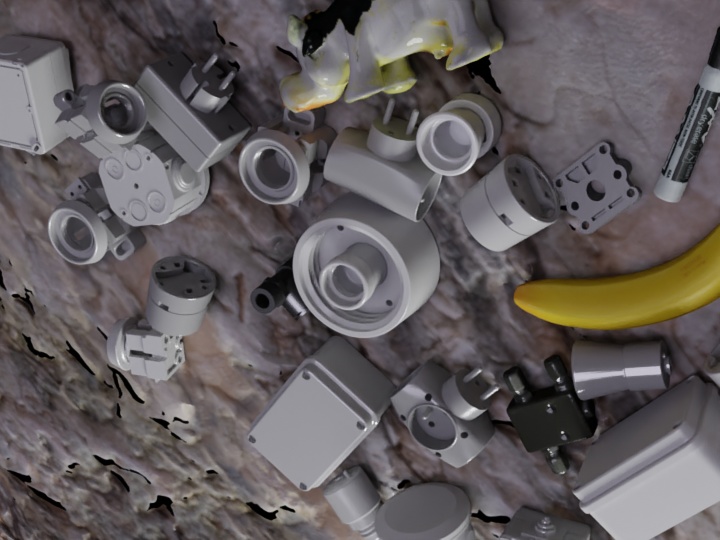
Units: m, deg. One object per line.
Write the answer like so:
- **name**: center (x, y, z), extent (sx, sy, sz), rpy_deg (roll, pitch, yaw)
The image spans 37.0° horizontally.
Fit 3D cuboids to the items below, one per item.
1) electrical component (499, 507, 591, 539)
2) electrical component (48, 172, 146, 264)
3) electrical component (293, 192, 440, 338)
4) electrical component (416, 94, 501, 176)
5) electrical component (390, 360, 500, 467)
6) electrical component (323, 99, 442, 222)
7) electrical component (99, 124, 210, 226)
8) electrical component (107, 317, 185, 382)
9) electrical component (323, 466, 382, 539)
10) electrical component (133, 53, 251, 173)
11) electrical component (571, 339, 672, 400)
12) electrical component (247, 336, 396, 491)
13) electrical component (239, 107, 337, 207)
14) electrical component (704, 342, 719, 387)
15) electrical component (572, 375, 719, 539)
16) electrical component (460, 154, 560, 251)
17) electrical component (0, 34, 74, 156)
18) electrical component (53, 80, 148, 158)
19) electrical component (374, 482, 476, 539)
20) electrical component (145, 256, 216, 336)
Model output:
- **electrical component**: center (0.147, 0.235, 0.860), extent (0.062, 0.061, 0.096), rpy_deg (11, 110, 23)
- **electrical component**: center (-0.230, -0.039, 0.924), extent (0.058, 0.057, 0.078), rpy_deg (-32, 96, 35)
- **electrical component**: center (0.000, 0.000, 0.820), extent (0.108, 0.060, 0.108), rpy_deg (12, 118, 23)
- **electrical component**: center (0.069, -0.094, 0.741), extent (0.045, 0.055, 0.045), rpy_deg (12, 118, 23)
- **electrical component**: center (0.076, 0.103, 0.840), extent (0.077, 0.044, 0.079), rpy_deg (46, 125, 1)
- **electrical component**: center (0.021, -0.085, 0.779), extent (0.077, 0.043, 0.079), rpy_deg (26, 122, 14)
- **electrical component**: center (-0.168, -0.076, 0.877), extent (0.080, 0.051, 0.080), rpy_deg (12, 118, 23)
- **electrical component**: center (-0.192, 0.068, 0.964), extent (0.055, 0.048, 0.066), rpy_deg (6, 116, 17)
- **electrical component**: center (0.001, 0.207, 0.932), extent (0.040, 0.040, 0.078), rpy_deg (-29, 98, 35)
- **electrical component**: center (-0.123, -0.134, 0.828), extent (0.083, 0.047, 0.076), rpy_deg (47, 125, 1)
- **electrical component**: center (0.188, 0.069, 0.767), extent (0.065, 0.044, 0.044), rpy_deg (-7, 110, 25)
- **electrical component**: center (-0.033, 0.121, 0.898), extent (0.078, 0.057, 0.113), rpy_deg (42, 125, 4)
- **electrical component**: center (-0.055, -0.083, 0.811), extent (0.058, 0.057, 0.078), rpy_deg (21, 121, 18)
- **electrical component**: center (0.267, 0.068, 0.716), extent (0.047, 0.055, 0.055), rpy_deg (48, 126, -5)
- **electrical component**: center (0.214, 0.136, 0.762), extent (0.057, 0.078, 0.113), rpy_deg (45, 126, -2)
- **electrical component**: center (0.103, -0.045, 0.748), extent (0.047, 0.055, 0.055), rpy_deg (-36, 94, 39)
- **electrical component**: center (-0.276, -0.143, 0.900), extent (0.062, 0.061, 0.096), rpy_deg (13, 127, 22)
- **electrical component**: center (-0.192, -0.116, 0.813), extent (0.066, 0.048, 0.055), rpy_deg (40, 151, -30)
- **electrical component**: center (0.056, 0.216, 0.884), extent (0.080, 0.080, 0.051), rpy_deg (-3, 117, 29)
- **electrical component**: center (-0.155, 0.023, 0.917), extent (0.055, 0.055, 0.047), rpy_deg (30, 127, 12)
